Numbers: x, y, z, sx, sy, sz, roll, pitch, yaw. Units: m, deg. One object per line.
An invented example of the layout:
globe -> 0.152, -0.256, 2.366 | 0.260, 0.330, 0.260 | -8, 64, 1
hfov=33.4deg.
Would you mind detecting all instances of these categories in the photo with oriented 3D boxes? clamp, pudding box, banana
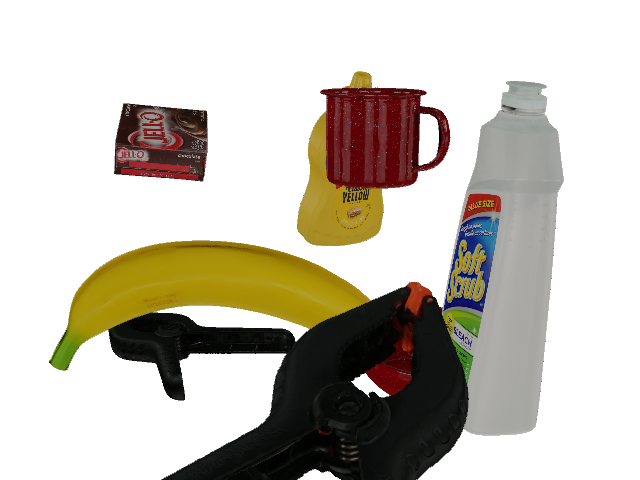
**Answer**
clamp -> 0.017, 0.083, 0.412 | 0.120, 0.039, 0.171 | 28, 50, 20
pudding box -> -0.162, -0.101, 1.089 | 0.090, 0.039, 0.113 | 5, 26, -9
clamp -> -0.154, 0.109, 1.091 | 0.210, 0.036, 0.164 | 9, 19, 33
banana -> -0.056, 0.033, 0.612 | 0.197, 0.070, 0.037 | -2, 20, -5

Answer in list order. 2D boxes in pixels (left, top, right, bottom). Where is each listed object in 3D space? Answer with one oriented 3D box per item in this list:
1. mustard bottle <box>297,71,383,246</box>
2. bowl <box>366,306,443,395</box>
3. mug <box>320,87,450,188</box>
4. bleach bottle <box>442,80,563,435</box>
mustard bottle -> 0.032, -0.089, 1.149 | 0.096, 0.192, 0.058 | -8, 32, -26
bowl -> 0.104, 0.126, 1.136 | 0.162, 0.055, 0.162 | 5, 24, -2
mug -> 0.057, -0.090, 0.934 | 0.117, 0.081, 0.093 | 5, 12, 22
bleach bottle -> 0.131, 0.009, 0.779 | 0.068, 0.251, 0.103 | 0, 17, -15
